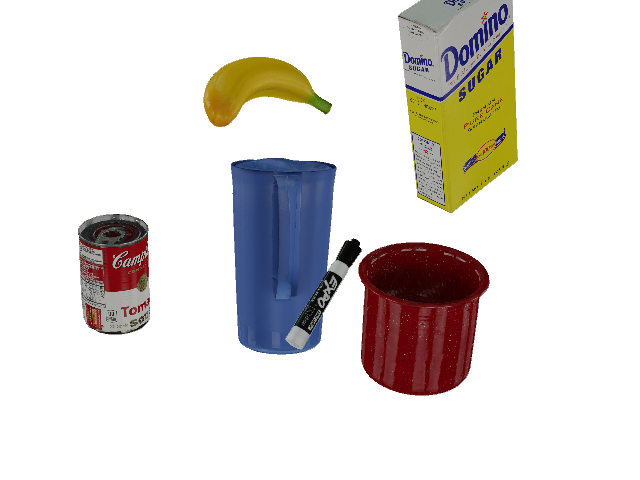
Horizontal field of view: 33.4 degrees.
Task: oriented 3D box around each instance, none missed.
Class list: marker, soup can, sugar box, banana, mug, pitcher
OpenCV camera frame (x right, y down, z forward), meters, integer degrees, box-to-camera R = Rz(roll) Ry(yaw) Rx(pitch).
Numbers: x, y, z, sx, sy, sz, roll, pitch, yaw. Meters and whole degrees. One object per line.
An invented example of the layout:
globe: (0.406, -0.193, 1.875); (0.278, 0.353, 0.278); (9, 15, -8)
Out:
marker: (0.005, 0.049, 1.024); (0.020, 0.121, 0.020); (28, -18, 10)
soup can: (-0.204, 0.034, 1.062); (0.068, 0.102, 0.068); (2, 26, -1)
sugar box: (0.115, -0.119, 0.858); (0.093, 0.176, 0.048); (-38, 49, -27)
banana: (-0.057, -0.138, 0.969); (0.070, 0.037, 0.197); (36, 26, 19)
mug: (0.066, 0.053, 0.784); (0.093, 0.081, 0.117); (-12, 31, -26)
pitcher: (-0.049, 0.019, 1.353); (0.145, 0.243, 0.148); (10, 13, 38)
